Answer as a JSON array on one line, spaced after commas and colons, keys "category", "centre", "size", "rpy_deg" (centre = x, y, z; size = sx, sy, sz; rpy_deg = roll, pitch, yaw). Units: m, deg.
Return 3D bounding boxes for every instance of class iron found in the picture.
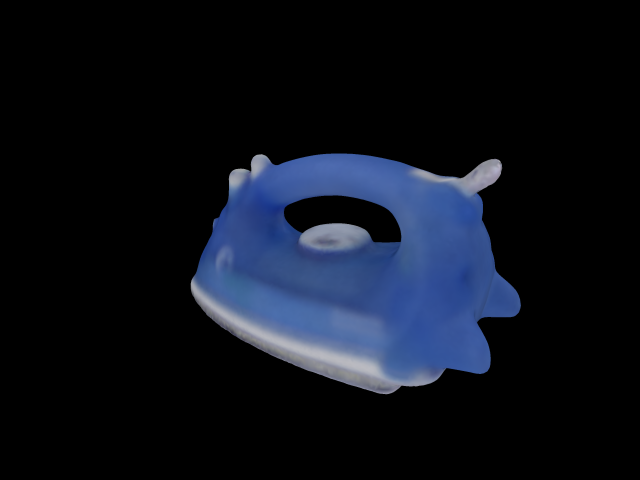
[{"category": "iron", "centre": [0.004, 0.001, 0.400], "size": [0.257, 0.141, 0.119], "rpy_deg": [11, 23, 27]}]
